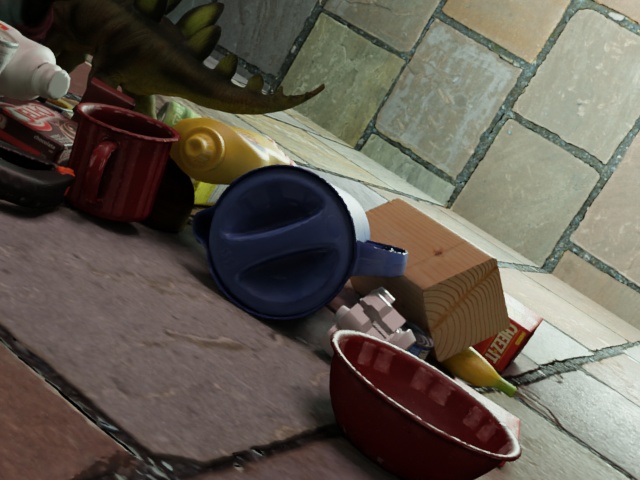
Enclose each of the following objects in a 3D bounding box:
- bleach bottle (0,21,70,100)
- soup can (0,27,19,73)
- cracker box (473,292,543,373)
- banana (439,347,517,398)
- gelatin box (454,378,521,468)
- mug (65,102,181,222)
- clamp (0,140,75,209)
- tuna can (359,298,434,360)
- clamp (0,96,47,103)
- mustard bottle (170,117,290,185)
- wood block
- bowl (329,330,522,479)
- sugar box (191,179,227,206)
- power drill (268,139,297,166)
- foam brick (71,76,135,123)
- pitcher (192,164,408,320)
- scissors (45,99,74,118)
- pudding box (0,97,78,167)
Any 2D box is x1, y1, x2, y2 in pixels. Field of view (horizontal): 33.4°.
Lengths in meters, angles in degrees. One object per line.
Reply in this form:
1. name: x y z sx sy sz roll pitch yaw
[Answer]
1. bleach bottle: -0.328 -0.183 0.986 0.251 0.068 0.102 24 24 24
2. soup can: -0.301 -0.134 0.881 0.068 0.102 0.068 30 10 -6
3. cracker box: 0.168 0.075 1.354 0.214 0.072 0.164 34 11 14
4. banana: 0.137 0.114 1.173 0.069 0.037 0.198 40 3 -34
5. gelatin box: 0.140 0.160 0.948 0.073 0.030 0.089 33 10 9
6. mug: -0.179 -0.064 0.925 0.093 0.081 0.117 19 15 -1
7. clamp: -0.276 -0.066 0.812 0.165 0.036 0.209 34 10 26
8. tuna can: 0.068 0.094 1.052 0.086 0.034 0.086 30 10 -6
9. clamp: -0.348 -0.156 1.052 0.120 0.039 0.171 17 12 1
10. mustard bottle: -0.093 -0.082 1.017 0.096 0.058 0.191 25 6 8
11. wood block: 0.107 0.037 1.166 0.206 0.090 0.090 40 -30 59
12. bowl: 0.065 0.132 0.782 0.162 0.055 0.162 30 9 -6
13. sugar box: -0.152 -0.079 1.235 0.093 0.048 0.176 33 11 10
14. power drill: -0.024 -0.031 1.289 0.184 0.057 0.187 47 9 -12
15. foam brick: -0.233 -0.123 1.114 0.051 0.078 0.053 27 9 -15
16. pitcher: -0.007 0.001 1.020 0.149 0.145 0.242 55 9 4
17. scissors: -0.281 -0.149 1.288 0.096 0.016 0.201 32 9 3
18. pudding box: -0.266 -0.100 1.006 0.090 0.039 0.113 31 9 3
